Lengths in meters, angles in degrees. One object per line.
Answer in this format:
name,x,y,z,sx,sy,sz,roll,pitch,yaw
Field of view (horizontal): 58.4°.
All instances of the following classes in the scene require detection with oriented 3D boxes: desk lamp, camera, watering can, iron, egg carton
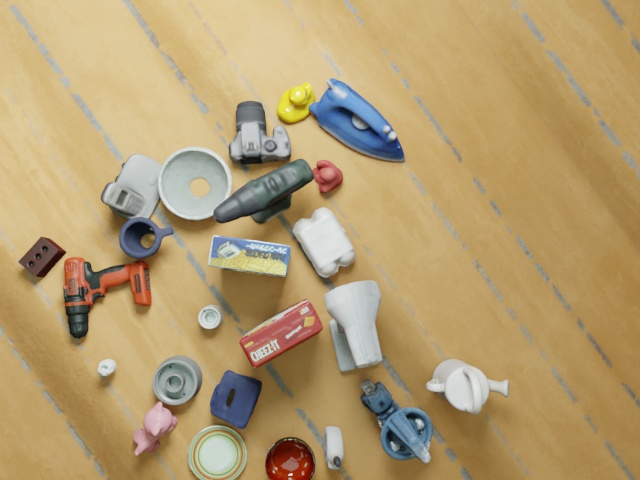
desk lamp,0.082,0.191,1.246,0.118,0.213,0.203,-13,87,-4
camera,-0.141,-0.251,1.319,0.143,0.100,0.137,-4,86,-4
watering can,0.327,0.323,1.262,0.173,0.194,0.101,-21,87,-5
iron,0.103,-0.275,1.316,0.258,0.141,0.119,36,85,-1
egg carton,0.012,0.005,1.327,0.107,0.069,0.150,-32,88,-5

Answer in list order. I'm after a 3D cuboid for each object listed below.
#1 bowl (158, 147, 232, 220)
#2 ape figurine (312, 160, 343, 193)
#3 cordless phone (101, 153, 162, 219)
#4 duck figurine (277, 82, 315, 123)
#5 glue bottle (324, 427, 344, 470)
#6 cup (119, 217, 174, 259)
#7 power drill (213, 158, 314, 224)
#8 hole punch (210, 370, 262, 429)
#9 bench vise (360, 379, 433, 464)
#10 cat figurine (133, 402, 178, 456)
bowl,-0.281,-0.125,1.315,0.167,0.074,0.167,0,86,-4
ape figurine,0.018,-0.149,1.327,0.076,0.092,0.078,13,85,-2
cordless phone,-0.412,-0.121,1.251,0.094,0.185,0.148,19,85,-2
duck figurine,-0.056,-0.326,1.337,0.104,0.086,0.077,-45,89,-5
glue bottle,0.032,0.463,1.244,0.037,0.173,0.078,3,86,-3
cup,-0.381,-0.005,1.290,0.118,0.095,0.092,-14,87,-4
power drill,-0.121,-0.093,1.256,0.229,0.208,0.075,-32,88,-5
hole punch,-0.191,0.356,1.279,0.101,0.091,0.109,20,85,-2
bench vise,0.159,0.403,1.233,0.207,0.219,0.121,32,85,-1
cat figurine,-0.363,0.414,1.251,0.067,0.117,0.128,35,85,0
